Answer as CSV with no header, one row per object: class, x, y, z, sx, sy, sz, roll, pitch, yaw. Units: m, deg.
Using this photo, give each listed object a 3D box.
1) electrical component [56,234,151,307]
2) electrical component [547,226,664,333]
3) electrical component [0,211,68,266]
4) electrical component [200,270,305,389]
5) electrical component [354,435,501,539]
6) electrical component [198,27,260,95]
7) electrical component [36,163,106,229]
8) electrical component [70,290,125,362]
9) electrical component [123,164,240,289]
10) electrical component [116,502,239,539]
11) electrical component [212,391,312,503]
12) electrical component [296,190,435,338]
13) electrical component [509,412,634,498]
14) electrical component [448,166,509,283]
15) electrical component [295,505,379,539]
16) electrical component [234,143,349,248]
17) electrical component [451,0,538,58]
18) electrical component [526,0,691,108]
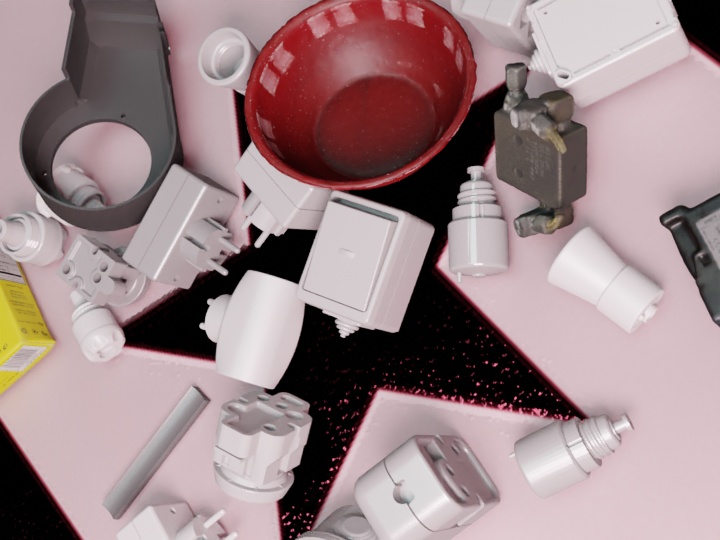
electrical component,-0.196,0.003,0.837,0.066,0.055,0.048,34,97,26
electrical component,0.157,0.009,0.676,0.065,0.044,0.044,40,99,21
electrical component,-0.273,-0.027,0.876,0.043,0.062,0.043,-5,79,25
electrical component,-0.086,0.040,0.785,0.079,0.043,0.077,13,83,36
electrical component,0.040,0.142,0.678,0.059,0.095,0.053,-40,68,15
electrical component,-0.085,-0.150,0.804,0.044,0.065,0.044,-4,80,24
electrical component,-0.226,-0.054,0.869,0.062,0.048,0.048,31,95,19
electrical component,-0.212,0.041,0.851,0.035,0.035,0.061,-42,64,14
electrical component,-0.122,-0.023,0.811,0.076,0.047,0.083,32,96,27
electrical component,-0.119,0.201,0.771,0.076,0.047,0.083,-41,67,15
electrical component,-0.071,0.125,0.750,0.058,0.078,0.057,23,110,25
electrical component,0.000,0.000,0.740,0.062,0.061,0.096,20,90,27
electrical component,0.133,0.111,0.669,0.078,0.040,0.040,-30,70,18
electrical component,0.079,-0.030,0.719,0.040,0.040,0.078,-5,79,25
electrical component,-0.007,0.198,0.701,0.080,0.051,0.080,15,119,29
electrical component,-0.061,-0.051,0.787,0.065,0.047,0.076,49,114,24
electrical component,0.088,-0.184,0.727,0.077,0.066,0.047,25,92,27
electrical component,0.155,-0.149,0.691,0.096,0.061,0.061,-25,71,20
